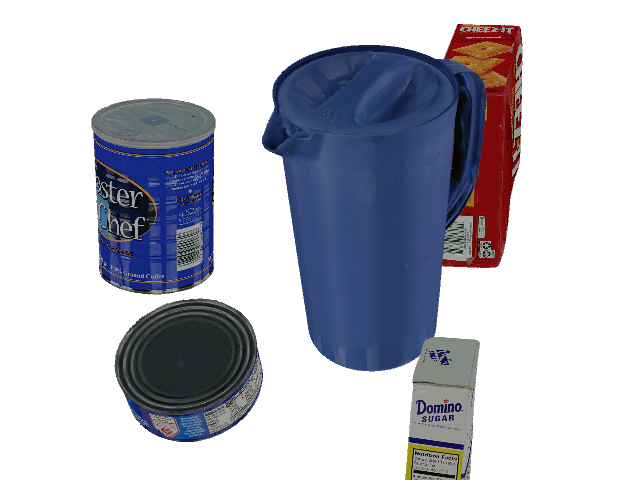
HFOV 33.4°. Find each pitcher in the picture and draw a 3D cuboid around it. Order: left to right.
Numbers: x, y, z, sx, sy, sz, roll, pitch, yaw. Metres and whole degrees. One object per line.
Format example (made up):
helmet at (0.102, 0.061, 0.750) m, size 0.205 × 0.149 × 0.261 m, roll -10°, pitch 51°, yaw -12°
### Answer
pitcher at (0.047, -0.022, 0.831) m, size 0.149 × 0.243 × 0.145 m, roll 4°, pitch 38°, yaw 11°

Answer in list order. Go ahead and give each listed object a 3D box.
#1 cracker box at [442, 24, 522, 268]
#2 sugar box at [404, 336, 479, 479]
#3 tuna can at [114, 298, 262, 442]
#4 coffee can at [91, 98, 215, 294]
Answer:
cracker box at (0.147, -0.094, 0.990) m, size 0.072 × 0.164 × 0.213 m, roll 4°, pitch 27°, yaw 13°
sugar box at (0.082, 0.164, 0.745) m, size 0.048 × 0.176 × 0.093 m, roll 3°, pitch 14°, yaw 11°
tuna can at (-0.078, 0.078, 0.645) m, size 0.086 × 0.086 × 0.034 m, roll 0°, pitch -43°, yaw 9°
coffee can at (-0.142, -0.039, 0.918) m, size 0.103 × 0.140 × 0.103 m, roll 2°, pitch 27°, yaw -1°
